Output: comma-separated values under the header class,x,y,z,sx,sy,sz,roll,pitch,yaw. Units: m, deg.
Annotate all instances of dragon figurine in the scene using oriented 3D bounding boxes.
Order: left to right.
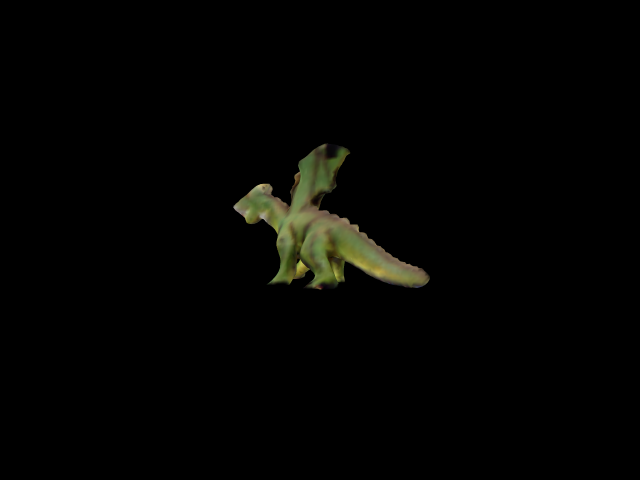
class,x,y,z,sx,sy,sz,roll,pitch,yaw
dragon figurine,0.003,-0.043,0.850,0.409,0.244,0.122,-3,-7,40
